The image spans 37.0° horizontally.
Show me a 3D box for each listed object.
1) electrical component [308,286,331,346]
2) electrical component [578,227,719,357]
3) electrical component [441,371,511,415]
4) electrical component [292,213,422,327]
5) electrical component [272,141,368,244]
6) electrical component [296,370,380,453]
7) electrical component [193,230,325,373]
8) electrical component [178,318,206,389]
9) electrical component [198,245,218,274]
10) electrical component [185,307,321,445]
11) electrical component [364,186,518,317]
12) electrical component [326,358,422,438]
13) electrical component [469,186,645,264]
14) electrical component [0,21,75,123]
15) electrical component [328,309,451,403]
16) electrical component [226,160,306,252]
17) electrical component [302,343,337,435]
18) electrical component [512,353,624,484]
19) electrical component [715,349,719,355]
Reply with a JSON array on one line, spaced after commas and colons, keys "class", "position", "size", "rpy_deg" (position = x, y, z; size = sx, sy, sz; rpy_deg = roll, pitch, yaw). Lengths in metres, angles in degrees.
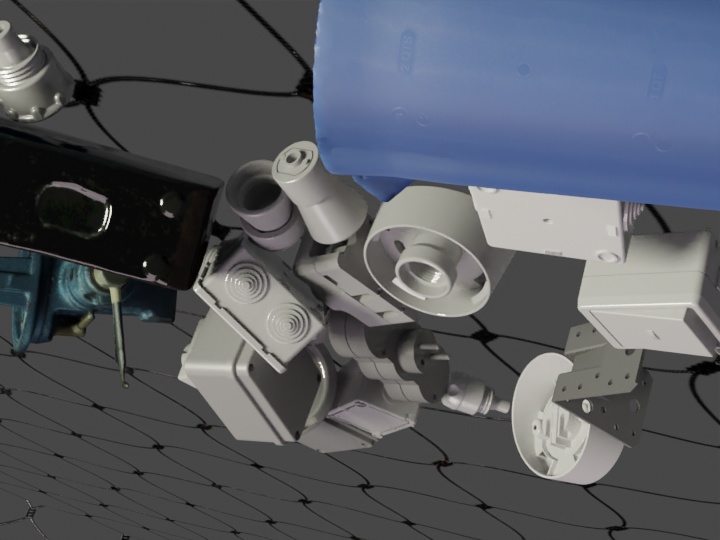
[{"class": "electrical component", "position": [-0.040, 0.034, 0.895], "size": [0.043, 0.043, 0.062], "rpy_deg": [15, 154, 6]}, {"class": "electrical component", "position": [0.184, 0.017, 0.682], "size": [0.096, 0.061, 0.062], "rpy_deg": [-4, 148, 39]}, {"class": "electrical component", "position": [0.107, 0.116, 0.981], "size": [0.061, 0.035, 0.035], "rpy_deg": [19, 156, -7]}, {"class": "electrical component", "position": [0.000, 0.000, 0.785], "size": [0.056, 0.050, 0.089], "rpy_deg": [-10, 144, 45]}, {"class": "electrical component", "position": [-0.029, -0.053, 0.705], "size": [0.044, 0.044, 0.065], "rpy_deg": [1, 147, 33]}, {"class": "electrical component", "position": [-0.045, 0.141, 1.113], "size": [0.109, 0.056, 0.109], "rpy_deg": [29, 154, -25]}, {"class": "electrical component", "position": [-0.071, 0.019, 0.789], "size": [0.099, 0.048, 0.099], "rpy_deg": [45, -174, -10]}, {"class": "electrical component", "position": [-0.150, 0.087, 1.056], "size": [0.047, 0.065, 0.077], "rpy_deg": [32, 152, -30]}, {"class": "electrical component", "position": [-0.107, -0.002, 0.865], "size": [0.062, 0.043, 0.043], "rpy_deg": [9, 155, 23]}, {"class": "electrical component", "position": [-0.085, 0.084, 0.885], "size": [0.057, 0.078, 0.113], "rpy_deg": [-1, 139, 26]}, {"class": "electrical component", "position": [0.054, -0.016, 0.727], "size": [0.099, 0.064, 0.099], "rpy_deg": [18, 144, 13]}, {"class": "electrical component", "position": [0.014, 0.115, 1.010], "size": [0.062, 0.061, 0.096], "rpy_deg": [24, 156, -16]}, {"class": "electrical component", "position": [0.112, -0.047, 0.610], "size": [0.100, 0.048, 0.099], "rpy_deg": [9, 155, 21]}, {"class": "electrical component", "position": [-0.211, -0.126, 0.669], "size": [0.048, 0.048, 0.062], "rpy_deg": [8, 146, 22]}, {"class": "electrical component", "position": [0.040, 0.067, 0.900], "size": [0.074, 0.052, 0.138], "rpy_deg": [-1, 149, 37]}, {"class": "electrical component", "position": [-0.064, -0.043, 0.743], "size": [0.045, 0.045, 0.055], "rpy_deg": [10, 156, 17]}, {"class": "electrical component", "position": [-0.081, 0.107, 1.009], "size": [0.108, 0.108, 0.060], "rpy_deg": [22, 162, -9]}, {"class": "electrical component", "position": [0.171, 0.124, 0.884], "size": [0.064, 0.099, 0.099], "rpy_deg": [21, 157, -23]}, {"class": "electrical component", "position": [0.259, 0.049, 0.722], "size": [0.062, 0.048, 0.048], "rpy_deg": [35, 152, -20]}]
